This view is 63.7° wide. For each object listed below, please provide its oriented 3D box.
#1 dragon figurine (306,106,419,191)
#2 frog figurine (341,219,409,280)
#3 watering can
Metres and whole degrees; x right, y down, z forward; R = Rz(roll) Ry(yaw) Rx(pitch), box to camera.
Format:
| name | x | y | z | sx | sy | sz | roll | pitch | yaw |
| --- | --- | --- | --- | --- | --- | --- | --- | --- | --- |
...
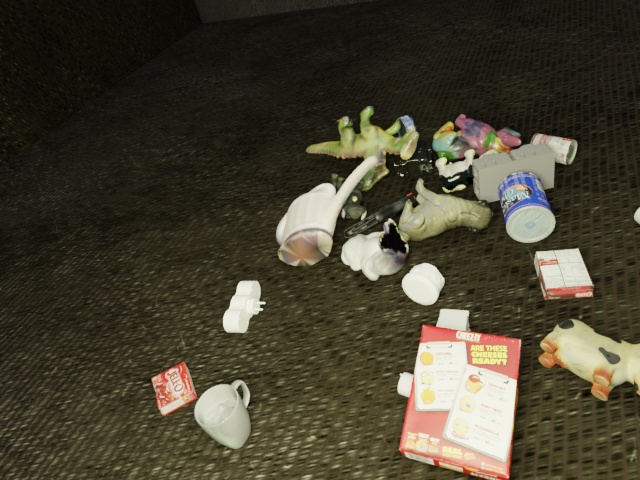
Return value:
| name | x | y | z | sx | sy | sz | roll | pitch | yaw |
| --- | --- | --- | --- | --- | --- | --- | --- | --- | --- |
| dragon figurine | 0.114 | -0.248 | 1.513 | 0.406 | 0.120 | 0.248 | -19 | 50 | 34 |
| frog figurine | 0.122 | 0.037 | 1.204 | 0.157 | 0.121 | 0.141 | -36 | 32 | 38 |
| watering can | 0.004 | -0.064 | 1.276 | 0.343 | 0.103 | 0.230 | -31 | 36 | 34 |
